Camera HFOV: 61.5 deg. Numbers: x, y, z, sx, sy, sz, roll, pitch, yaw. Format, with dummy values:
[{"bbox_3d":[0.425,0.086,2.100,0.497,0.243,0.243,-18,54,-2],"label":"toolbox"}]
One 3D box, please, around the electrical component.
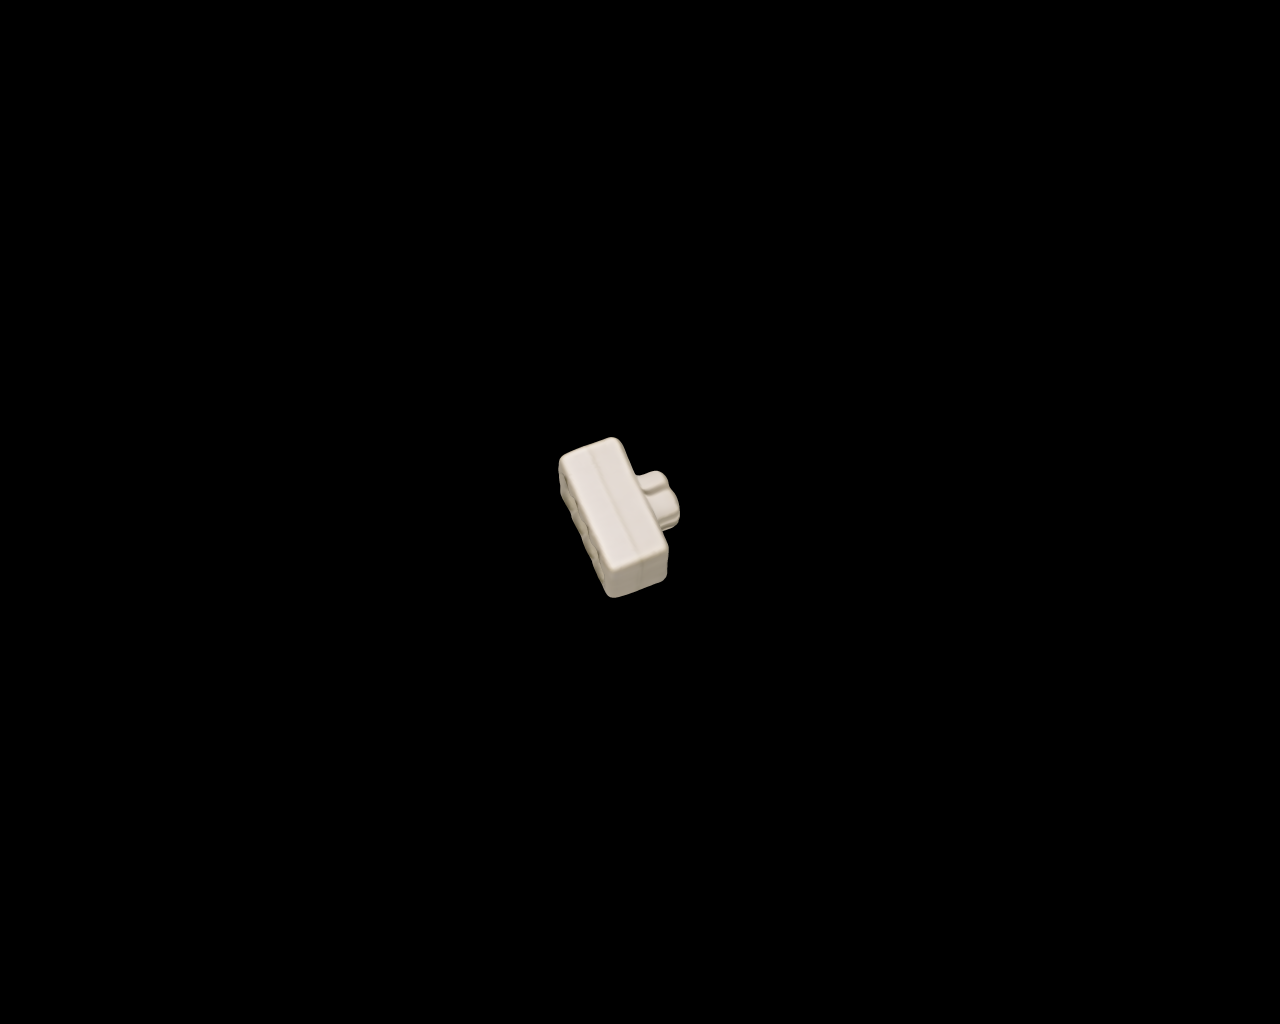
[{"bbox_3d":[0.001,-0.003,0.650,0.076,0.083,0.047,-20,-24,-9],"label":"electrical component"}]
